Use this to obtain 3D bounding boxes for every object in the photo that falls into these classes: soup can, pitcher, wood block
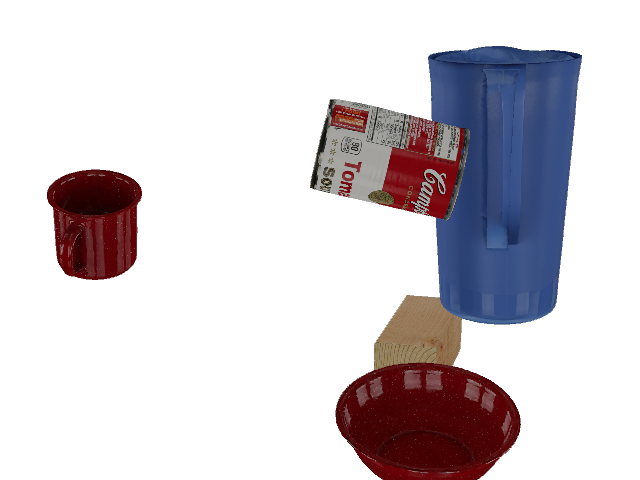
[{"bbox_3d":[0.049,-0.059,0.765,0.102,0.068,0.068,13,0,0],"label":"soup can"},{"bbox_3d":[0.161,-0.050,0.957,0.149,0.243,0.145,-12,18,-34],"label":"pitcher"},{"bbox_3d":[0.148,0.158,1.584,0.091,0.090,0.205,4,18,16],"label":"wood block"}]

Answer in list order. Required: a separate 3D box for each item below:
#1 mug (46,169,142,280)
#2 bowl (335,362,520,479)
[{"bbox_3d":[-0.229,-0.008,1.069,0.093,0.081,0.117,10,33,8],"label":"mug"},{"bbox_3d":[0.094,0.174,0.946,0.162,0.055,0.162,-1,27,0],"label":"bowl"}]
